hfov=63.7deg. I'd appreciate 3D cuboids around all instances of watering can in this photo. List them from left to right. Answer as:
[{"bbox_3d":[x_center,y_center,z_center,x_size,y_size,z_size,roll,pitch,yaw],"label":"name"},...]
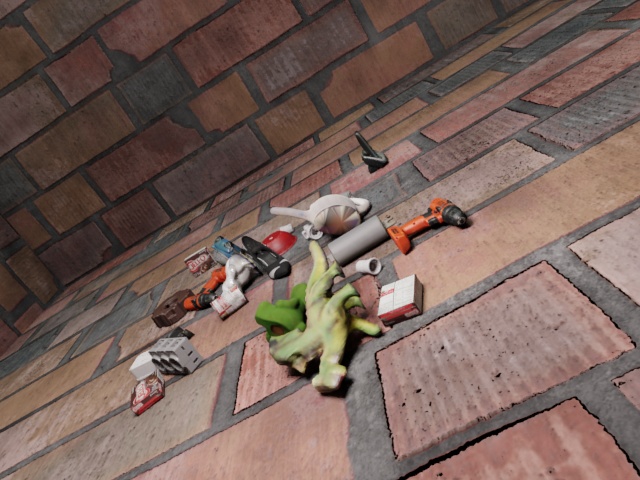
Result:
[{"bbox_3d":[0.005,-0.088,1.744,0.348,0.102,0.228,-8,21,-3],"label":"watering can"}]

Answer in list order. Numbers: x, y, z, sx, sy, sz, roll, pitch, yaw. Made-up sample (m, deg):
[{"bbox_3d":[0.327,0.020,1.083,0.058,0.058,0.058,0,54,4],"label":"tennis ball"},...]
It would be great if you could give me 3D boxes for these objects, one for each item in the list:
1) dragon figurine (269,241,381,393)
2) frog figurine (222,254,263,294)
[{"bbox_3d":[-0.019,0.173,1.143,0.243,0.120,0.417,-37,36,-2],"label":"dragon figurine"},{"bbox_3d":[-0.288,0.131,1.749,0.161,0.123,0.135,-47,-12,-14],"label":"frog figurine"}]
